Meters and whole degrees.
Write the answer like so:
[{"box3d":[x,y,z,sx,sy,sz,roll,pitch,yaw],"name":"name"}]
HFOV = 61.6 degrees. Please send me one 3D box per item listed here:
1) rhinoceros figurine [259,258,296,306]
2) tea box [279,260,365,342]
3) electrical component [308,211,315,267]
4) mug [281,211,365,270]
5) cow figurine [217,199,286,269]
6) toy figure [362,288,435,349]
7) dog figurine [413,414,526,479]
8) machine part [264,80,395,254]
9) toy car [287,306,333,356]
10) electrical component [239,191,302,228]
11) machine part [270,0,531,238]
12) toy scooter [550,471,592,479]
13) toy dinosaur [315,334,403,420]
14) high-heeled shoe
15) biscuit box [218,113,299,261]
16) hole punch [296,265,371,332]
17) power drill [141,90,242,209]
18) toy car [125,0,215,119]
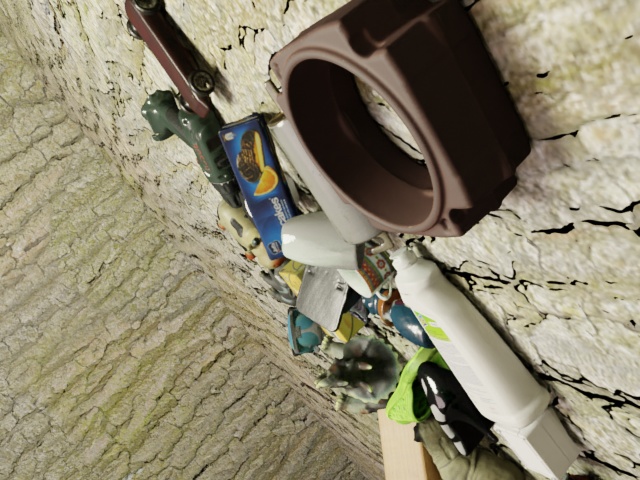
[{"box3d":[-0.073,0.088,1.175,0.112,0.073,0.190,41,161,26],"name":"rhinoceros figurine"},{"box3d":[0.007,0.107,1.034,0.169,0.068,0.098,55,160,-16],"name":"tea box"},{"box3d":[-0.002,-0.001,0.843,0.102,0.078,0.045,56,-174,-5],"name":"electrical component"},{"box3d":[0.006,-0.008,0.731,0.107,0.109,0.080,2,116,10],"name":"mug"},{"box3d":[-0.137,-0.019,1.091,0.195,0.085,0.127,47,162,23],"name":"cow figurine"},{"box3d":[0.120,0.110,0.797,0.058,0.064,0.155,16,-172,-34],"name":"toy figure"},{"box3d":[0.269,0.381,0.938,0.172,0.121,0.190,-18,107,22],"name":"dog figurine"},{"box3d":[0.018,-0.081,0.611,0.243,0.079,0.079,56,161,-20],"name":"machine part"},{"box3d":[-0.010,0.194,1.190,0.161,0.103,0.109,21,-117,-77],"name":"toy car"},{"box3d":[-0.085,-0.047,0.952,0.115,0.058,0.134,42,162,14],"name":"electrical component"},{"box3d":[0.058,-0.101,0.463,0.200,0.087,0.202,56,159,-20],"name":"machine part"},{"box3d":[0.372,0.357,0.693,0.184,0.075,0.135,24,150,46],"name":"toy scooter"},{"box3d":[0.115,0.307,1.127,0.192,0.131,0.404,5,151,37],"name":"toy dinosaur"},{"box3d":[0.199,0.249,0.824,0.145,0.086,0.248,43,171,15],"name":"high-heeled shoe"},{"box3d":[-0.077,-0.074,0.769,0.059,0.063,0.202,-94,-15,-69],"name":"biscuit box"},{"box3d":[0.032,0.083,0.913,0.142,0.092,0.115,29,111,46],"name":"hole punch"},{"box3d":[-0.234,-0.176,1.000,0.207,0.086,0.231,43,160,30],"name":"power drill"},{"box3d":[-0.218,-0.276,0.798,0.202,0.053,0.089,54,151,-6],"name":"toy car"}]
